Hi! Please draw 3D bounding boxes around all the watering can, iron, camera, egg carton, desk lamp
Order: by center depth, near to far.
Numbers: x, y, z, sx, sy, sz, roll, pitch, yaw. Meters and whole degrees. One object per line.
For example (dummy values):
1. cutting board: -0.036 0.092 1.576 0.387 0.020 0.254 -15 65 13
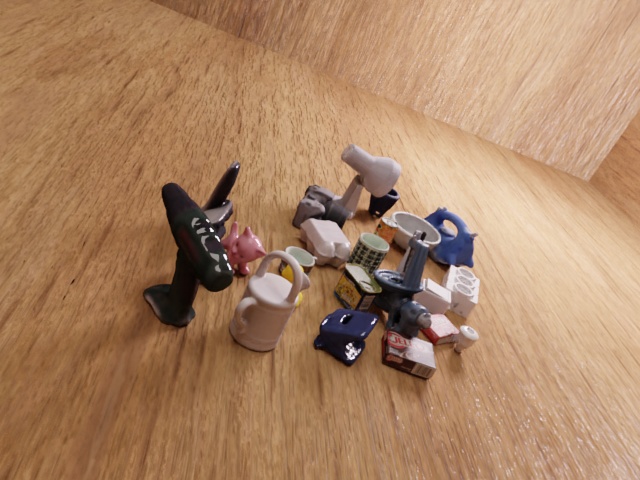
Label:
1. watering can: -0.088 0.102 1.073 0.101 0.194 0.173 28 27 5
2. egg carton: 0.013 0.005 1.469 0.107 0.069 0.150 6 33 -33
3. camera: 0.010 -0.082 1.585 0.137 0.101 0.143 26 27 0
4. desk lamp: 0.110 -0.172 1.707 0.204 0.213 0.117 16 29 -19
5. iron: 0.390 -0.027 1.772 0.119 0.141 0.257 8 32 -31

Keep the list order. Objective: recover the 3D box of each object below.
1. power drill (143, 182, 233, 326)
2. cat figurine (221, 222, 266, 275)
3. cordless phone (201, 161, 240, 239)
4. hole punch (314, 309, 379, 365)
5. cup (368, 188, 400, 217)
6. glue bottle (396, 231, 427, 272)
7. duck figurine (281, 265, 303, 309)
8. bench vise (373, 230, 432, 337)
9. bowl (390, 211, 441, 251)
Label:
1. power drill: -0.247 0.038 1.033 0.076 0.208 0.229 -7 41 -47
2. cat figurine: -0.170 0.013 1.245 0.067 0.117 0.127 4 34 -36
3. cordless phone: -0.238 -0.086 1.287 0.094 0.185 0.147 23 27 -6
4. hole punch: 0.054 0.182 1.168 0.101 0.091 0.109 31 27 10
5. cup: 0.187 -0.118 1.808 0.091 0.095 0.118 37 29 20
6. glue bottle: 0.229 0.050 1.462 0.037 0.173 0.078 29 27 6
7. duck figurine: -0.065 0.093 1.228 0.078 0.086 0.104 19 28 -14
8. bench vise: 0.211 0.102 1.302 0.122 0.219 0.206 -6 41 -46
9. bowl: 0.273 -0.011 1.716 0.168 0.074 0.167 20 27 -11
